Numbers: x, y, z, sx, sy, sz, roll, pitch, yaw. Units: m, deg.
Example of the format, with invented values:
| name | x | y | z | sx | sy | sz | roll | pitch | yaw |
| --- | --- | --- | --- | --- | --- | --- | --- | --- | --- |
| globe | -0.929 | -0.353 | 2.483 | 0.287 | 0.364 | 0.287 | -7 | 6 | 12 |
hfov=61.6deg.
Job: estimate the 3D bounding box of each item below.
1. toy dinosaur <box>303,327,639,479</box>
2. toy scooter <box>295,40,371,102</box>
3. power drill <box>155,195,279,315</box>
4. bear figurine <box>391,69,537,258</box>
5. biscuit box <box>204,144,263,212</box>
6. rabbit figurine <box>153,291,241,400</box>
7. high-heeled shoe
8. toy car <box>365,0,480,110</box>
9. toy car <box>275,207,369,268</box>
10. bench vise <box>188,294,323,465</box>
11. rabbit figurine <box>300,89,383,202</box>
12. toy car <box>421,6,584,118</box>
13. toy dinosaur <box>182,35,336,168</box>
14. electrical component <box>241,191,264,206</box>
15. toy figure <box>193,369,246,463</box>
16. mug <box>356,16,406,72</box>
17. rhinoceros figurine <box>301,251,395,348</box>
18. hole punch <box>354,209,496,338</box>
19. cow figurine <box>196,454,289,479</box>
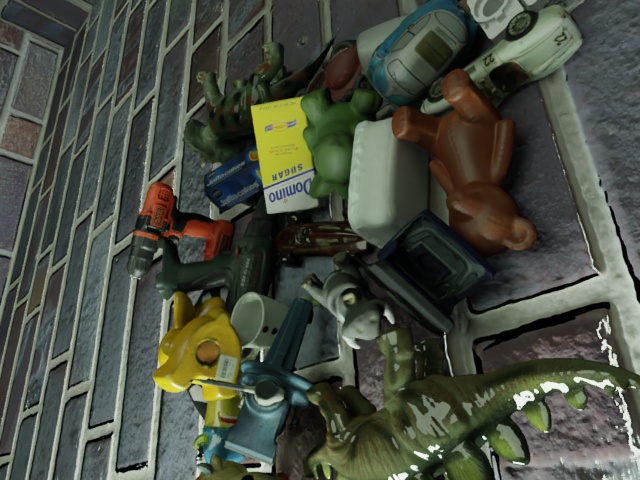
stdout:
| name | x | y | z | sx | sy | sz | roll | pitch | yaw |
| --- | --- | --- | --- | --- | --- | --- | --- | --- | --- |
| toy dinosaur | 0.116 | 0.199 | 0.577 | 0.471 | 0.105 | 0.199 | -45 | 50 | 38 |
| toy scooter | 0.025 | -0.232 | 0.891 | 0.184 | 0.075 | 0.135 | -36 | 49 | 38 |
| power drill | -0.176 | 0.029 | 0.942 | 0.086 | 0.207 | 0.232 | 88 | -178 | -75 |
| bear figurine | 0.165 | -0.072 | 0.620 | 0.120 | 0.132 | 0.196 | -27 | 49 | 45 |
| biscuit box | -0.109 | -0.127 | 0.952 | 0.203 | 0.059 | 0.063 | -29 | 40 | 13 |
| rabbit figurine | -0.204 | 0.162 | 0.829 | 0.173 | 0.122 | 0.162 | -22 | 62 | 54 |
| high-heeled shoe | -0.171 | 0.196 | 0.952 | 0.145 | 0.086 | 0.249 | -26 | 68 | 3 |
| toy car | 0.143 | -0.246 | 0.718 | 0.161 | 0.109 | 0.103 | -44 | 14 | 18 |
| toy car | -0.002 | -0.003 | 0.838 | 0.202 | 0.053 | 0.089 | -2 | 69 | 50 |
| bench vise | -0.054 | 0.173 | 0.728 | 0.129 | 0.223 | 0.240 | 13 | 61 | 16 |
| rabbit figurine | 0.020 | -0.130 | 0.781 | 0.170 | 0.121 | 0.158 | -77 | -6 | -59 |
| toy car | 0.215 | -0.200 | 0.657 | 0.202 | 0.073 | 0.056 | -35 | 49 | 34 |
| toy dinosaur | -0.136 | -0.259 | 1.064 | 0.405 | 0.131 | 0.192 | -10 | 78 | 42 |
| electrical component | -0.132 | -0.110 | 1.038 | 0.078 | 0.045 | 0.102 | -19 | 60 | 42 |
| toy figure | -0.151 | 0.290 | 0.856 | 0.089 | 0.082 | 0.180 | -11 | 68 | 44 |
| mug | 0.119 | -0.282 | 0.802 | 0.107 | 0.080 | 0.109 | -17 | 57 | 34 |
| rhinoceros figurine | 0.035 | 0.077 | 0.682 | 0.073 | 0.112 | 0.190 | -35 | 8 | -2 |
| hole punch | 0.118 | 0.037 | 0.606 | 0.092 | 0.142 | 0.116 | -50 | -1 | -11 |
| cow figurine | -0.091 | 0.350 | 0.722 | 0.195 | 0.127 | 0.085 | 0 | 71 | 47 |
